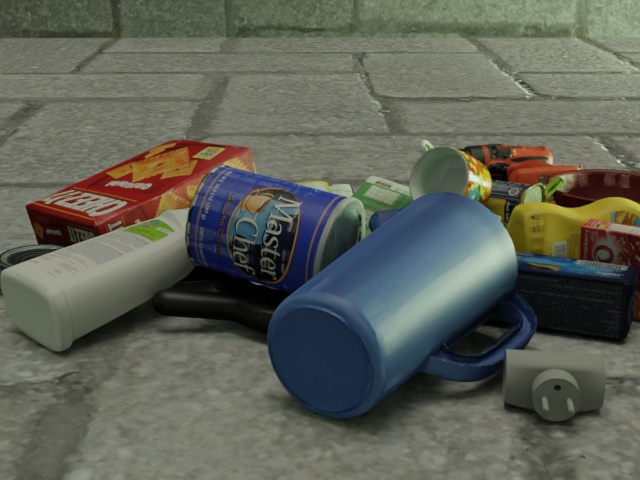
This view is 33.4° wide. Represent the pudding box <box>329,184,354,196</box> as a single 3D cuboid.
[{"bbox_3d":[-0.009,-0.040,1.336,0.113,0.039,0.090,-3,19,-3],"label":"pudding box"}]

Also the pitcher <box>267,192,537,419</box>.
[{"bbox_3d":[0.072,0.059,0.905,0.149,0.145,0.242,-10,13,36],"label":"pitcher"}]

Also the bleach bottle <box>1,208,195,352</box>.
[{"bbox_3d":[-0.177,0.022,1.042,0.250,0.068,0.103,-25,33,-39],"label":"bleach bottle"}]

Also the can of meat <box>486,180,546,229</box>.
[{"bbox_3d":[0.194,-0.015,1.156,0.084,0.102,0.057,10,21,35],"label":"can of meat"}]

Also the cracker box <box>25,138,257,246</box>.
[{"bbox_3d":[-0.198,-0.045,1.208,0.213,0.072,0.164,-30,26,-34],"label":"cracker box"}]

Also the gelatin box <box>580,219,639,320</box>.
[{"bbox_3d":[0.290,0.029,1.036,0.073,0.089,0.030,12,24,32],"label":"gelatin box"}]

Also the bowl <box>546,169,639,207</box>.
[{"bbox_3d":[0.358,-0.042,1.314,0.162,0.055,0.162,0,18,0],"label":"bowl"}]

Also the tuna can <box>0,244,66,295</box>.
[{"bbox_3d":[-0.295,0.032,1.116,0.086,0.034,0.086,0,18,0],"label":"tuna can"}]

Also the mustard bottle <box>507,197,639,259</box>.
[{"bbox_3d":[0.289,0.005,1.101,0.191,0.096,0.058,-5,17,-14],"label":"mustard bottle"}]

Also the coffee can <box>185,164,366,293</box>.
[{"bbox_3d":[-0.041,-0.006,1.006,0.140,0.103,0.102,16,22,21],"label":"coffee can"}]

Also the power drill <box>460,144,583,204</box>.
[{"bbox_3d":[0.260,-0.093,1.467,0.184,0.057,0.188,-4,18,-13],"label":"power drill"}]

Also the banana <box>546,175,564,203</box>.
[{"bbox_3d":[0.210,-0.048,1.330,0.198,0.037,0.069,5,51,44],"label":"banana"}]

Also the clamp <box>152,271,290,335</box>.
[{"bbox_3d":[-0.070,0.064,1.010,0.172,0.039,0.120,13,23,34],"label":"clamp"}]

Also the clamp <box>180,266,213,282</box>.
[{"bbox_3d":[-0.079,0.011,1.177,0.165,0.036,0.209,16,24,36],"label":"clamp"}]

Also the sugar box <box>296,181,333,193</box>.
[{"bbox_3d":[-0.008,0.002,1.126,0.093,0.048,0.176,-6,38,-19],"label":"sugar box"}]
